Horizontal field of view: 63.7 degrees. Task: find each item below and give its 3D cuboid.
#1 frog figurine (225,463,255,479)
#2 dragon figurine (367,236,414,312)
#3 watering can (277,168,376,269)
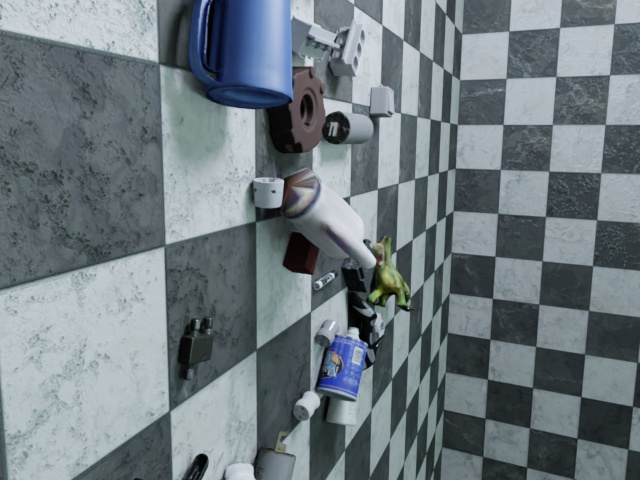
[{"bbox_3d":[-0.149,0.479,0.885,0.121,0.162,0.137,-35,-22,24],"label":"frog figurine"},{"bbox_3d":[0.241,0.107,1.698,0.122,0.245,0.406,-4,-13,21],"label":"dragon figurine"},{"bbox_3d":[0.003,-0.053,1.049,0.222,0.104,0.353,42,5,-26],"label":"watering can"}]
